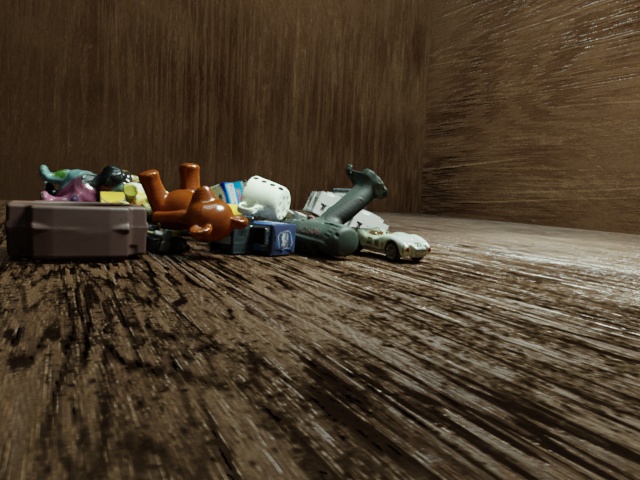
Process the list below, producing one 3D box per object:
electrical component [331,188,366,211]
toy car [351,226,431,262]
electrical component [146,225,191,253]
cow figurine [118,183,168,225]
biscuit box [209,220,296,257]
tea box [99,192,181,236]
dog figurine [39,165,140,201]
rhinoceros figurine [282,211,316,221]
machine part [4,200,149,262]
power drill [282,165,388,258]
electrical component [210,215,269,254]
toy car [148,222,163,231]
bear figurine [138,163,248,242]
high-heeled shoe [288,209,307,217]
[{"bbox_3d":[0.061,-0.068,1.411,0.115,0.134,0.058,7,7,18],"label":"electrical component"},{"bbox_3d":[0.127,0.005,1.043,0.073,0.056,0.202,0,6,-34],"label":"toy car"},{"bbox_3d":[-0.280,-0.001,0.959,0.078,0.045,0.102,-1,7,-25],"label":"electrical component"},{"bbox_3d":[-0.330,-0.074,1.125,0.167,0.068,0.098,16,10,-13],"label":"cow figurine"},{"bbox_3d":[-0.135,-0.009,1.048,0.203,0.059,0.063,8,7,43],"label":"biscuit box"},{"bbox_3d":[-0.397,-0.055,1.190,0.169,0.068,0.098,-2,35,-25],"label":"tea box"},{"bbox_3d":[-0.523,-0.099,1.241,0.219,0.108,0.191,-2,-34,-21],"label":"dog figurine"},{"bbox_3d":[-0.089,-0.027,1.264,0.190,0.073,0.112,1,-5,-3],"label":"rhinoceros figurine"},{"bbox_3d":[-0.390,-0.017,0.866,0.201,0.087,0.201,-2,6,-27],"label":"machine part"},{"bbox_3d":[0.019,-0.057,1.061,0.207,0.085,0.232,-41,32,-19],"label":"power drill"},{"bbox_3d":[-0.149,-0.009,0.985,0.047,0.074,0.119,0,8,-44],"label":"electrical component"},{"bbox_3d":[-0.412,-0.020,1.080,0.202,0.053,0.089,0,3,-19],"label":"toy car"},{"bbox_3d":[-0.220,-0.065,0.930,0.120,0.131,0.196,-18,14,-34],"label":"bear figurine"},{"bbox_3d":[-0.140,-0.055,1.409,0.249,0.086,0.145,12,9,-15],"label":"high-heeled shoe"}]
